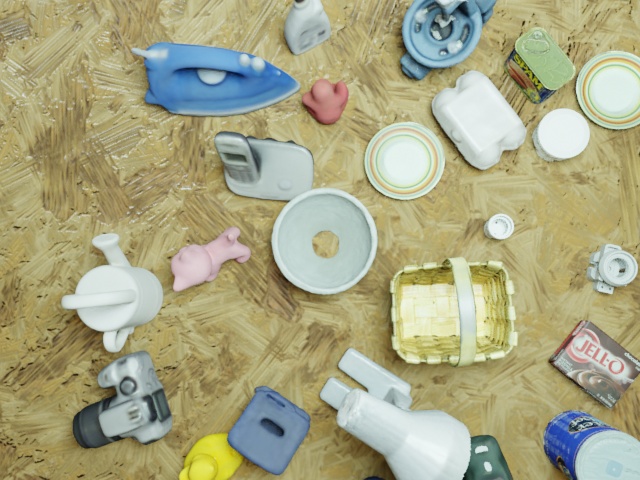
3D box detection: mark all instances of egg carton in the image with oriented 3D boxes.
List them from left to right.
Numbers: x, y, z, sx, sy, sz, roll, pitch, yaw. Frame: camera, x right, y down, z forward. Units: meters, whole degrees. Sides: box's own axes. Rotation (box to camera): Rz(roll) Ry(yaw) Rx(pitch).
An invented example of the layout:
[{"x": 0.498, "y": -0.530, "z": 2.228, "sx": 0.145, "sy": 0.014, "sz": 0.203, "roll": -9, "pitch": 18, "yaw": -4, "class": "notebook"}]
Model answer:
[{"x": 0.256, "y": -0.195, "z": 0.932, "sx": 0.107, "sy": 0.069, "sz": 0.150, "roll": -37, "pitch": 85, "yaw": -1, "class": "egg carton"}]

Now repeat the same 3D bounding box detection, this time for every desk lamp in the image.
[{"x": 0.099, "y": 0.264, "z": 0.831, "sx": 0.203, "sy": 0.213, "sz": 0.118, "roll": 31, "pitch": 88, "yaw": 5, "class": "desk lamp"}]

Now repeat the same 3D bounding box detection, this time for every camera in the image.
[{"x": -0.324, "y": 0.265, "z": 0.906, "sx": 0.137, "sy": 0.101, "sz": 0.143, "roll": -21, "pitch": 85, "yaw": 1, "class": "camera"}]

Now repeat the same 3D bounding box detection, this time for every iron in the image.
[{"x": -0.165, "y": -0.275, "z": 0.921, "sx": 0.258, "sy": 0.141, "sz": 0.119, "roll": 2, "pitch": 85, "yaw": 3, "class": "iron"}]

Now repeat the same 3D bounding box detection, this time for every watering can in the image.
[{"x": -0.322, "y": 0.081, "z": 0.874, "sx": 0.101, "sy": 0.194, "sz": 0.173, "roll": -25, "pitch": 85, "yaw": 1, "class": "watering can"}]

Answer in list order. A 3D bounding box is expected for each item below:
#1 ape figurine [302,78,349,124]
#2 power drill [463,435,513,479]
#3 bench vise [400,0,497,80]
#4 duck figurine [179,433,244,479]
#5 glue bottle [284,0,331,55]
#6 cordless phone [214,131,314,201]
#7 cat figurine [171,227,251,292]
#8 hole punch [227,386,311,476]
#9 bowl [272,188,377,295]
[{"x": 0.008, "y": -0.234, "z": 0.935, "sx": 0.077, "sy": 0.092, "sz": 0.076, "roll": 1, "pitch": 85, "yaw": 3, "class": "ape figurine"}, {"x": 0.250, "y": 0.385, "z": 0.817, "sx": 0.075, "sy": 0.208, "sz": 0.230, "roll": -19, "pitch": 85, "yaw": 1, "class": "power drill"}, {"x": 0.204, "y": -0.363, "z": 0.872, "sx": 0.121, "sy": 0.220, "sz": 0.207, "roll": 28, "pitch": 87, "yaw": 5, "class": "bench vise"}, {"x": -0.173, "y": 0.353, "z": 0.900, "sx": 0.104, "sy": 0.086, "sz": 0.077, "roll": -26, "pitch": 85, "yaw": 0, "class": "duck figurine"}, {"x": -0.024, "y": -0.354, "z": 0.905, "sx": 0.078, "sy": 0.173, "sz": 0.037, "roll": -27, "pitch": 84, "yaw": 1, "class": "glue bottle"}, {"x": -0.085, "y": -0.121, "z": 0.884, "sx": 0.147, "sy": 0.185, "sz": 0.094, "roll": 3, "pitch": 86, "yaw": 3, "class": "cordless phone"}, {"x": -0.182, "y": 0.028, "z": 0.910, "sx": 0.128, "sy": 0.118, "sz": 0.067, "roll": -34, "pitch": 84, "yaw": 0, "class": "cat figurine"}, {"x": -0.079, "y": 0.295, "z": 0.898, "sx": 0.108, "sy": 0.091, "sz": 0.101, "roll": 32, "pitch": 88, "yaw": 5, "class": "hole punch"}, {"x": 0.008, "y": 0.003, "z": 0.925, "sx": 0.167, "sy": 0.075, "sz": 0.167, "roll": 0, "pitch": 85, "yaw": 3, "class": "bowl"}]
